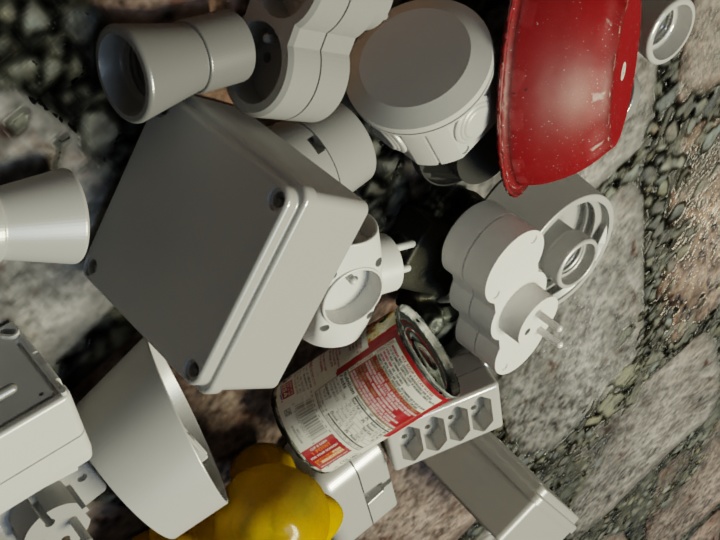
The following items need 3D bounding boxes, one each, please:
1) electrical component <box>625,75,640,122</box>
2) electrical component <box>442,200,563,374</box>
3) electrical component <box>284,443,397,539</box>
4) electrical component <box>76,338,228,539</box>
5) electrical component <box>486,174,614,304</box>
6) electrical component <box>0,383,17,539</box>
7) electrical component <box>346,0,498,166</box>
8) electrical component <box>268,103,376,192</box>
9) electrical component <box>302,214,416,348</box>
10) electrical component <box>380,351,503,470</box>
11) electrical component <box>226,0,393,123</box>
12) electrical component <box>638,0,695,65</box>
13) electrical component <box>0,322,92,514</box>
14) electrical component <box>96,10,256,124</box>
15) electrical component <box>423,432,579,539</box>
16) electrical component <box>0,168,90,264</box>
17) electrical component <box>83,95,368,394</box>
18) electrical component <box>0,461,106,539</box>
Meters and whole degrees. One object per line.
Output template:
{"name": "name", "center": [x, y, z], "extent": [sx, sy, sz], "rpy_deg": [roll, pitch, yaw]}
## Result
{"name": "electrical component", "center": [0.152, -0.120, 0.711], "extent": [0.055, 0.048, 0.066], "rpy_deg": [8, 116, -41]}
{"name": "electrical component", "center": [0.099, 0.022, 0.678], "extent": [0.052, 0.074, 0.138], "rpy_deg": [-41, 147, -17]}
{"name": "electrical component", "center": [-0.017, 0.150, 0.766], "extent": [0.059, 0.054, 0.095], "rpy_deg": [-36, 142, -19]}
{"name": "electrical component", "center": [-0.109, 0.093, 0.583], "extent": [0.064, 0.099, 0.099], "rpy_deg": [-40, 144, -4]}
{"name": "electrical component", "center": [0.134, -0.019, 0.768], "extent": [0.108, 0.060, 0.108], "rpy_deg": [-28, 139, -27]}
{"name": "electrical component", "center": [-0.182, 0.059, 0.451], "extent": [0.074, 0.138, 0.052], "rpy_deg": [-31, 177, -25]}
{"name": "electrical component", "center": [0.036, -0.100, 0.576], "extent": [0.080, 0.080, 0.051], "rpy_deg": [-47, 150, -4]}
{"name": "electrical component", "center": [-0.025, -0.058, 0.571], "extent": [0.047, 0.055, 0.055], "rpy_deg": [-35, 142, -26]}
{"name": "electrical component", "center": [0.000, 0.000, 0.653], "extent": [0.079, 0.044, 0.077], "rpy_deg": [-15, 132, -29]}
{"name": "electrical component", "center": [0.045, 0.084, 0.752], "extent": [0.083, 0.075, 0.047], "rpy_deg": [-21, 134, -9]}
{"name": "electrical component", "center": [-0.009, -0.136, 0.518], "extent": [0.074, 0.052, 0.138], "rpy_deg": [-3, 124, -46]}
{"name": "electrical component", "center": [0.179, -0.163, 0.691], "extent": [0.045, 0.055, 0.045], "rpy_deg": [-28, 139, -27]}
{"name": "electrical component", "center": [-0.187, 0.083, 0.518], "extent": [0.096, 0.062, 0.061], "rpy_deg": [-31, 140, -24]}
{"name": "electrical component", "center": [-0.081, -0.096, 0.489], "extent": [0.065, 0.044, 0.044], "rpy_deg": [-25, 138, -37]}
{"name": "electrical component", "center": [0.114, 0.179, 0.886], "extent": [0.056, 0.109, 0.109], "rpy_deg": [-46, 144, 0]}
{"name": "electrical component", "center": [-0.158, -0.021, 0.474], "extent": [0.065, 0.044, 0.044], "rpy_deg": [-9, 129, -36]}
{"name": "electrical component", "center": [-0.068, -0.014, 0.518], "extent": [0.056, 0.109, 0.108], "rpy_deg": [6, 117, -52]}
{"name": "electrical component", "center": [-0.167, 0.125, 0.564], "extent": [0.066, 0.077, 0.047], "rpy_deg": [-37, 143, -17]}
